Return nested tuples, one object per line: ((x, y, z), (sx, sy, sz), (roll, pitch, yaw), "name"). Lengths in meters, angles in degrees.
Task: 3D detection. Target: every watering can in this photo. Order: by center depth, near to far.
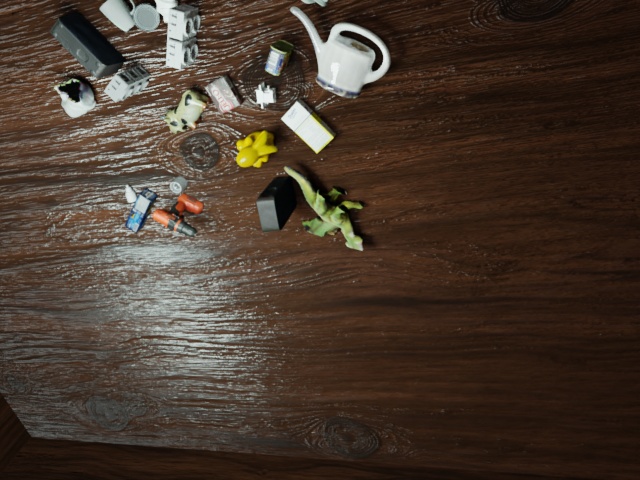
((0.046, -0.580, 1.617), (0.348, 0.219, 0.106), (24, 35, 2), "watering can")

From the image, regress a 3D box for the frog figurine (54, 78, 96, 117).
((-0.919, -0.532, 1.958), (0.137, 0.125, 0.157), (16, -20, -3), "frog figurine")

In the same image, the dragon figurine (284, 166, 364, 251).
((0.006, -0.097, 1.925), (0.410, 0.237, 0.125), (33, 42, -1), "dragon figurine")
